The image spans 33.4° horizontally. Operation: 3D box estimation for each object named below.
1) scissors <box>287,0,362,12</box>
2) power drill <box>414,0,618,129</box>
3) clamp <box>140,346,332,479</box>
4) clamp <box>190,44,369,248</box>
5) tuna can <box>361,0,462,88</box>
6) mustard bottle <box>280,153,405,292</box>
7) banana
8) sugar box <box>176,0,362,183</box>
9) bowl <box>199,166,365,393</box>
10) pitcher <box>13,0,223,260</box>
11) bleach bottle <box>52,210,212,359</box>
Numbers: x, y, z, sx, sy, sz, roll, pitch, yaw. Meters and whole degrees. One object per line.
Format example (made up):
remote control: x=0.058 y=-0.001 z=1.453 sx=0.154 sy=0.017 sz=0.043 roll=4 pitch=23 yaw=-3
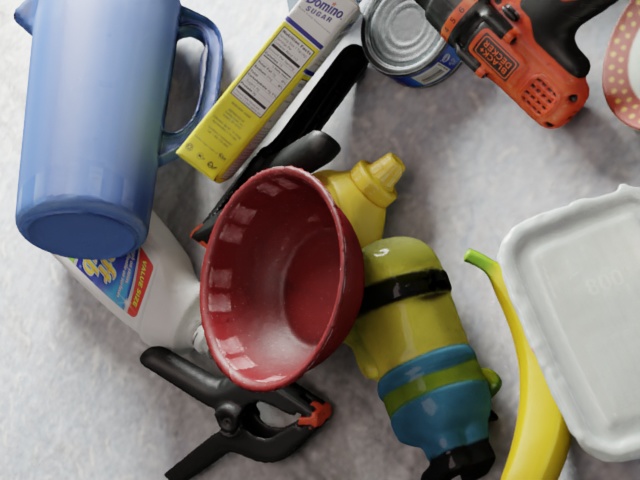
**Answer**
scissors: x=-0.031 y=-0.181 z=0.925 sx=0.202 sy=0.016 sz=0.096 roll=-46 pitch=59 yaw=19
power drill: x=0.152 y=-0.196 z=0.730 sx=0.184 sy=0.057 sz=0.188 roll=46 pitch=130 yaw=9
clamp: x=-0.072 y=0.153 z=0.878 sx=0.172 sy=0.039 sz=0.120 roll=5 pitch=112 yaw=28
clamp: x=-0.034 y=-0.064 z=0.869 sx=0.210 sy=0.036 sz=0.164 roll=-42 pitch=17 yaw=39
tuna can: x=0.075 y=-0.165 z=0.839 sx=0.086 sy=0.033 sz=0.086 roll=-7 pitch=78 yaw=33
mustard bottle: x=-0.005 y=0.001 z=0.849 sx=0.192 sy=0.058 sz=0.096 roll=-44 pitch=44 yaw=20
banana: x=0.141 y=0.100 z=0.730 sx=0.069 sy=0.037 sz=0.198 roll=-4 pitch=68 yaw=0
sugar box: x=-0.038 y=-0.126 z=0.849 sx=0.048 sy=0.093 sz=0.176 roll=37 pitch=97 yaw=-2
bowl: x=-0.019 y=0.031 z=0.769 sx=0.162 sy=0.055 sz=0.162 roll=-15 pitch=70 yaw=46
pitcher: x=-0.182 y=-0.110 z=0.920 sx=0.149 sy=0.144 sz=0.243 roll=-19 pitch=58 yaw=34
bleach bottle: x=-0.166 y=0.015 z=0.957 sx=0.251 sy=0.068 sz=0.102 roll=38 pitch=100 yaw=30
